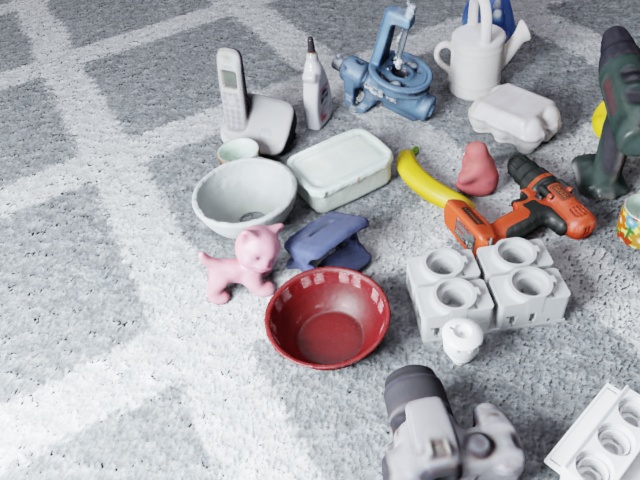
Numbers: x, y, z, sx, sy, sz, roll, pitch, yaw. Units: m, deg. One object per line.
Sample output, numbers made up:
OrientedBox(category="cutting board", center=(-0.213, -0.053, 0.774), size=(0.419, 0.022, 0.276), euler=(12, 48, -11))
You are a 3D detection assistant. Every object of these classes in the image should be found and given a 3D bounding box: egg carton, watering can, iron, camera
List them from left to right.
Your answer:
OrientedBox(category="camera", center=(0.128, 0.196, 0.608), size=(0.143, 0.101, 0.136), euler=(-10, 45, -2))
OrientedBox(category="watering can", center=(0.308, -0.377, 1.089), size=(0.173, 0.194, 0.100), euler=(-22, 46, -14))
OrientedBox(category="iron", center=(0.368, -0.479, 1.221), size=(0.118, 0.142, 0.258), euler=(0, 45, 8))
OrientedBox(category="egg carton", center=(0.343, -0.217, 1.013), size=(0.107, 0.069, 0.149), euler=(-35, 51, -24))

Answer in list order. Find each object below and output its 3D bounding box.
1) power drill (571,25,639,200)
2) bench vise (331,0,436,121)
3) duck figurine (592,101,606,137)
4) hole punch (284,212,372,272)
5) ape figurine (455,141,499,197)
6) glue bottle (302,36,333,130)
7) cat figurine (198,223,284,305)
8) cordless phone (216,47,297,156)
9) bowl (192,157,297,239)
OrientedBox(category="power drill", center=(0.441, -0.177, 0.860), size=(0.075, 0.209, 0.229), euler=(0, 45, 9))
OrientedBox(category="bench vise", center=(0.111, -0.325, 1.048), size=(0.207, 0.220, 0.121), euler=(5, 46, 13))
OrientedBox(category="duck figurine", center=(0.515, -0.220, 0.979), size=(0.077, 0.086, 0.104), euler=(-9, 45, 0))
OrientedBox(category="hole punch", center=(0.008, 0.003, 0.826), size=(0.109, 0.091, 0.100), euler=(-34, 50, -24))
OrientedBox(category="ape figurine", center=(0.249, -0.119, 0.912), size=(0.078, 0.092, 0.076), euler=(-32, 49, -22))
OrientedBox(category="glue bottle", center=(-0.009, -0.296, 1.070), size=(0.037, 0.173, 0.078), euler=(10, 47, 18))
OrientedBox(category="cat figurine", center=(-0.107, 0.023, 0.803), size=(0.128, 0.118, 0.067), euler=(-11, 45, -3))
OrientedBox(category="cordless phone", center=(-0.120, -0.249, 1.030), size=(0.147, 0.185, 0.094), euler=(14, 49, 21))
OrientedBox(category="bowl", center=(-0.114, -0.054, 0.912), size=(0.167, 0.075, 0.167), euler=(-4, 45, 4))
